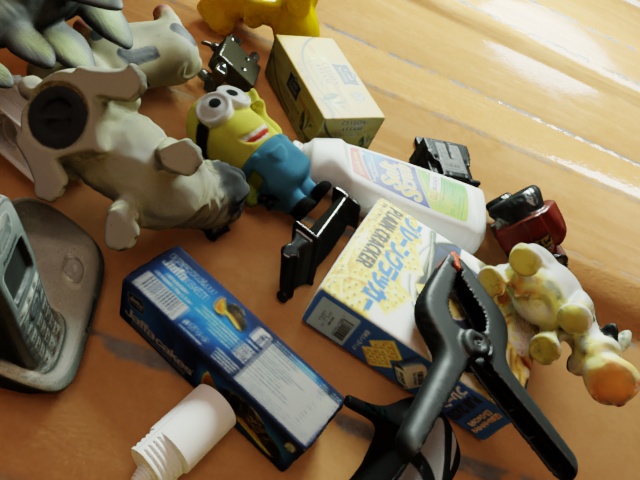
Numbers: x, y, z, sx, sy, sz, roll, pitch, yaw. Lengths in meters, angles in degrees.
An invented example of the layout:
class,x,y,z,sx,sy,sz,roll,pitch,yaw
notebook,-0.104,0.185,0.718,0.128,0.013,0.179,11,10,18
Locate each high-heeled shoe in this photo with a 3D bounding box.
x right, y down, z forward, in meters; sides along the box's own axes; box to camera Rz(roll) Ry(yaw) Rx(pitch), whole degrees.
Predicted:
class,x,y,z,sx,sy,sz,roll,pitch,yaw
high-heeled shoe,0.055,0.230,0.402,0.145,0.086,0.249,37,46,-29

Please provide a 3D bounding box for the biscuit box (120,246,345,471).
class,x,y,z,sx,sy,sz,roll,pitch,yaw
biscuit box,-0.079,0.096,0.454,0.203,0.062,0.059,40,48,11

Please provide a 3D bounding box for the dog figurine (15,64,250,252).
class,x,y,z,sx,sy,sz,roll,pitch,yaw
dog figurine,-0.158,-0.071,0.489,0.172,0.121,0.190,52,5,2

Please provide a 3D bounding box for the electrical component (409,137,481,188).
class,x,y,z,sx,sy,sz,roll,pitch,yaw
electrical component,0.167,-0.110,0.746,0.075,0.047,0.119,10,51,-18

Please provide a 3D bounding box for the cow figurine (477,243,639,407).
class,x,y,z,sx,sy,sz,roll,pitch,yaw
cow figurine,0.238,0.077,0.521,0.098,0.068,0.167,-7,56,-52

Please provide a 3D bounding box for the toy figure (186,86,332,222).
class,x,y,z,sx,sy,sz,roll,pitch,yaw
toy figure,-0.075,-0.092,0.600,0.180,0.089,0.082,44,32,2

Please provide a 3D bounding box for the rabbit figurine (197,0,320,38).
class,x,y,z,sx,sy,sz,roll,pitch,yaw
rabbit figurine,-0.062,-0.340,0.778,0.173,0.162,0.122,46,34,-8

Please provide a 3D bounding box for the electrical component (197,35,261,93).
class,x,y,z,sx,sy,sz,roll,pitch,yaw
electrical component,-0.124,-0.233,0.719,0.078,0.045,0.102,35,42,-35

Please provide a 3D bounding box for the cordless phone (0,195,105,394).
class,x,y,z,sx,sy,sz,roll,pitch,yaw
cordless phone,-0.212,0.012,0.380,0.089,0.184,0.147,9,50,-12

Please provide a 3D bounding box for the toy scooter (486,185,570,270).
class,x,y,z,sx,sy,sz,roll,pitch,yaw
toy scooter,0.258,0.004,0.649,0.135,0.075,0.184,61,11,3

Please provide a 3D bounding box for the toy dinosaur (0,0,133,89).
class,x,y,z,sx,sy,sz,roll,pitch,yaw
toy dinosaur,-0.274,-0.250,0.505,0.198,0.105,0.471,21,63,-10

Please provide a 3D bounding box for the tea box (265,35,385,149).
class,x,y,z,sx,sy,sz,roll,pitch,yaw
tea box,0.002,-0.197,0.727,0.098,0.068,0.170,-11,57,-31

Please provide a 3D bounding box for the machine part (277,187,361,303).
class,x,y,z,sx,sy,sz,roll,pitch,yaw
machine part,-0.001,-0.002,0.560,0.039,0.084,0.139,22,44,21

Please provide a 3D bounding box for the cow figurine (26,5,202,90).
class,x,y,z,sx,sy,sz,roll,pitch,yaw
cow figurine,-0.227,-0.194,0.609,0.195,0.085,0.127,-25,58,-31
